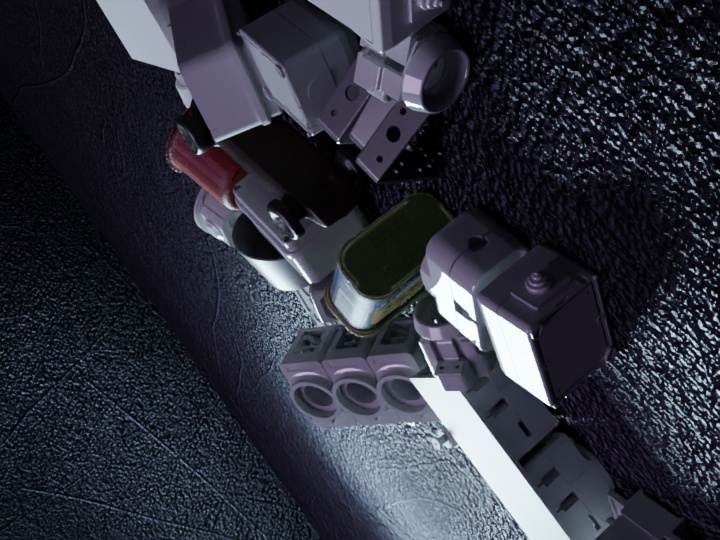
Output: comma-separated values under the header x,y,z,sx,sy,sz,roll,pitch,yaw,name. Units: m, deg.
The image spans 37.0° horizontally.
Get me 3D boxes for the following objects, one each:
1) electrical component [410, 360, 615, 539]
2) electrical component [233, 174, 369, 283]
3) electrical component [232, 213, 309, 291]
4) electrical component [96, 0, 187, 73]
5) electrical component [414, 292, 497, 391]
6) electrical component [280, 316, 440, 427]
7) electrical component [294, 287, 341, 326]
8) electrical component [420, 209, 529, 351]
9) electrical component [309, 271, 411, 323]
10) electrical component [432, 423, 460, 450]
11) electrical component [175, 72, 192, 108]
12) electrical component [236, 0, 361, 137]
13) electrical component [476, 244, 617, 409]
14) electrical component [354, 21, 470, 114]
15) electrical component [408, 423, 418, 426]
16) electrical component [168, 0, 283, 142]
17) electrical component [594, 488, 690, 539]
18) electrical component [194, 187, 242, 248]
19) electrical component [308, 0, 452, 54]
x,y,z,sx,sy,sz,roll,pitch,yaw,name
0.136,0.147,0.922,0.186,0.060,0.105,53,164,-5,electrical component
-0.053,-0.053,0.960,0.113,0.078,0.057,44,171,42,electrical component
-0.063,-0.031,1.023,0.099,0.099,0.064,32,161,51,electrical component
-0.177,-0.235,0.958,0.150,0.062,0.089,28,151,56,electrical component
0.076,0.047,0.844,0.058,0.078,0.057,-5,130,28,electrical component
0.009,0.103,1.042,0.150,0.061,0.089,-8,126,32,electrical component
-0.027,0.016,1.101,0.109,0.056,0.108,27,151,56,electrical component
0.083,0.005,0.767,0.059,0.054,0.095,42,162,33,electrical component
0.000,0.000,0.974,0.047,0.083,0.075,70,-165,-48,electrical component
0.099,0.141,0.991,0.040,0.078,0.040,40,145,36,electrical component
-0.161,-0.188,1.050,0.043,0.043,0.062,36,156,45,electrical component
-0.040,-0.150,0.768,0.096,0.061,0.061,47,166,49,electrical component
0.119,0.030,0.705,0.061,0.062,0.096,36,158,45,electrical component
0.031,-0.123,0.635,0.055,0.048,0.066,37,132,33,electrical component
0.058,0.130,1.128,0.055,0.047,0.055,47,164,18,electrical component
-0.107,-0.165,0.851,0.113,0.057,0.078,-108,-4,-49,electrical component
0.230,0.241,0.857,0.079,0.063,0.121,34,156,48,electrical component
-0.140,-0.068,1.192,0.051,0.080,0.080,35,158,31,electrical component
0.006,-0.167,0.589,0.096,0.061,0.061,45,163,24,electrical component
